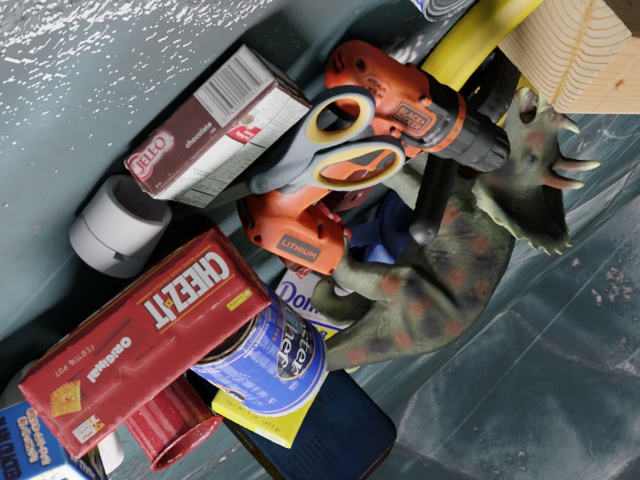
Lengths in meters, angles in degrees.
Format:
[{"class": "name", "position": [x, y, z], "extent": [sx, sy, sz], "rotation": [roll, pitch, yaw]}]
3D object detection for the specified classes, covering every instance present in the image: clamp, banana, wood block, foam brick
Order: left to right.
[{"class": "foam brick", "position": [0.029, -0.070, 0.922], "extent": [0.078, 0.051, 0.052], "rotation": [-49, 163, 30]}, {"class": "clamp", "position": [0.106, -0.101, 0.963], "extent": [0.036, 0.165, 0.210], "rotation": [38, 84, -32]}, {"class": "banana", "position": [0.127, -0.157, 0.892], "extent": [0.037, 0.070, 0.198], "rotation": [29, 108, -30]}, {"class": "wood block", "position": [0.264, -0.173, 0.948], "extent": [0.205, 0.090, 0.091], "rotation": [-8, 145, -50]}]

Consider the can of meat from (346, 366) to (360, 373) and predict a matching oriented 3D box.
[{"class": "can of meat", "position": [0.017, 0.108, 1.311], "extent": [0.057, 0.102, 0.084], "rotation": [-39, 163, -5]}]

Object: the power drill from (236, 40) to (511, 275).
[{"class": "power drill", "position": [0.038, -0.056, 0.848], "extent": [0.184, 0.057, 0.188], "rotation": [25, 121, -34]}]

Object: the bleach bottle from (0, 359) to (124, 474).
[{"class": "bleach bottle", "position": [-0.230, 0.160, 0.950], "extent": [0.102, 0.068, 0.251], "rotation": [-30, 161, -22]}]

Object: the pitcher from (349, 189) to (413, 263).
[{"class": "pitcher", "position": [0.099, 0.030, 1.266], "extent": [0.144, 0.149, 0.243], "rotation": [-50, 173, -24]}]

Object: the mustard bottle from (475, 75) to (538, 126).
[{"class": "mustard bottle", "position": [0.205, -0.154, 1.085], "extent": [0.096, 0.058, 0.191], "rotation": [-46, 164, 22]}]

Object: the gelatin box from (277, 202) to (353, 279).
[{"class": "gelatin box", "position": [-0.007, 0.001, 1.082], "extent": [0.073, 0.030, 0.089], "rotation": [-40, 166, 0]}]

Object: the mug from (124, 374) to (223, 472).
[{"class": "mug", "position": [-0.166, 0.192, 1.152], "extent": [0.093, 0.081, 0.117], "rotation": [-34, 164, -20]}]

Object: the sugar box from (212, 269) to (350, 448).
[{"class": "sugar box", "position": [-0.032, 0.121, 1.128], "extent": [0.176, 0.093, 0.048], "rotation": [-62, 175, -18]}]

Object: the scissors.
[{"class": "scissors", "position": [-0.038, -0.060, 0.772], "extent": [0.201, 0.016, 0.096], "rotation": [-8, 129, -3]}]

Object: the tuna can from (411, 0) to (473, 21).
[{"class": "tuna can", "position": [0.096, -0.197, 0.750], "extent": [0.086, 0.034, 0.086], "rotation": [-36, 165, -12]}]

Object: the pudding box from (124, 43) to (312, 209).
[{"class": "pudding box", "position": [-0.066, -0.072, 0.714], "extent": [0.113, 0.039, 0.090], "rotation": [-41, 169, 9]}]

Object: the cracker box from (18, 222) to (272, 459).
[{"class": "cracker box", "position": [-0.123, 0.061, 0.787], "extent": [0.164, 0.072, 0.214], "rotation": [-39, -175, -3]}]

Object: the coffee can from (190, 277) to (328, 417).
[{"class": "coffee can", "position": [-0.067, 0.092, 0.976], "extent": [0.103, 0.103, 0.140], "rotation": [-40, 143, 2]}]
